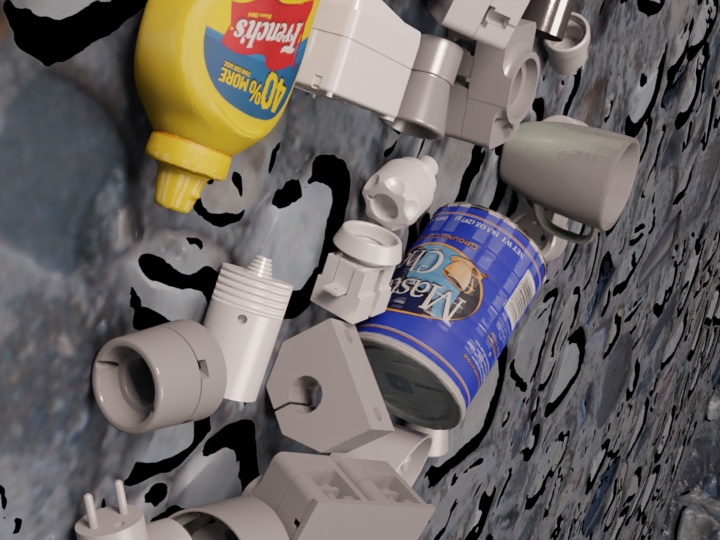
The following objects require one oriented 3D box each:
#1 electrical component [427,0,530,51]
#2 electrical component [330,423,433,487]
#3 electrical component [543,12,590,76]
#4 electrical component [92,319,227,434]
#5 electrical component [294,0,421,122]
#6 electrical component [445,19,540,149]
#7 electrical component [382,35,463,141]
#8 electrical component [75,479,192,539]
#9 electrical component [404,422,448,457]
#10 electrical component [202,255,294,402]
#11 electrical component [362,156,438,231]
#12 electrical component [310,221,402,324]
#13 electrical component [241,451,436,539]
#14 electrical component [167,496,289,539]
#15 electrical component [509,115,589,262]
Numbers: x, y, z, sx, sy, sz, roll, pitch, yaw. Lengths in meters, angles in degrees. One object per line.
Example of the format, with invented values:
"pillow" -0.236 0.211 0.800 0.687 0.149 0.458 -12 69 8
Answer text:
"electrical component" 0.084 -0.200 0.706 0.089 0.056 0.050 -63 -159 22
"electrical component" 0.013 0.165 0.846 0.099 0.064 0.099 -41 141 -43
"electrical component" 0.181 -0.195 0.936 0.040 0.040 0.046 -63 159 -12
"electrical component" -0.105 0.056 0.561 0.047 0.055 0.055 -11 118 -56
"electrical component" -0.010 -0.125 0.601 0.096 0.062 0.061 6 104 -63
"electrical component" 0.096 -0.141 0.796 0.050 0.056 0.089 -29 133 -52
"electrical component" 0.045 -0.126 0.730 0.044 0.044 0.065 28 78 -63
"electrical component" -0.133 0.154 0.584 0.077 0.043 0.079 -20 108 -41
"electrical component" 0.060 0.127 0.930 0.045 0.045 0.055 -17 123 -58
"electrical component" -0.068 0.031 0.623 0.043 0.043 0.081 12 98 -63
"electrical component" 0.033 -0.058 0.749 0.062 0.043 0.043 -45 145 -42
"electrical component" 0.000 0.000 0.728 0.066 0.048 0.055 -18 131 -57
"electrical component" -0.046 0.212 0.711 0.105 0.060 0.186 15 109 -43
"electrical component" -0.084 0.188 0.649 0.064 0.099 0.099 14 96 -57
"electrical component" 0.184 -0.074 1.011 0.074 0.052 0.138 -3 111 -62
